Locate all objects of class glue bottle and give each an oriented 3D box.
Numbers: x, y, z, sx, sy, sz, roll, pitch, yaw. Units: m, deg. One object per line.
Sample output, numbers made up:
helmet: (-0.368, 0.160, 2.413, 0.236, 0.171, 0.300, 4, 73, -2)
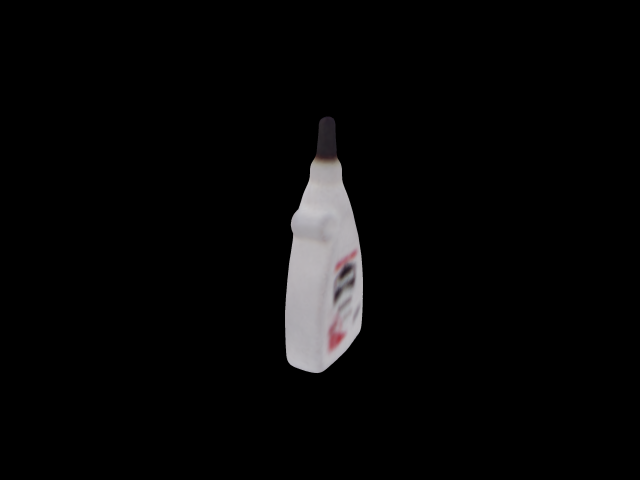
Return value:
glue bottle: (0.004, 0.001, 0.400, 0.037, 0.173, 0.078, 9, 24, 23)
